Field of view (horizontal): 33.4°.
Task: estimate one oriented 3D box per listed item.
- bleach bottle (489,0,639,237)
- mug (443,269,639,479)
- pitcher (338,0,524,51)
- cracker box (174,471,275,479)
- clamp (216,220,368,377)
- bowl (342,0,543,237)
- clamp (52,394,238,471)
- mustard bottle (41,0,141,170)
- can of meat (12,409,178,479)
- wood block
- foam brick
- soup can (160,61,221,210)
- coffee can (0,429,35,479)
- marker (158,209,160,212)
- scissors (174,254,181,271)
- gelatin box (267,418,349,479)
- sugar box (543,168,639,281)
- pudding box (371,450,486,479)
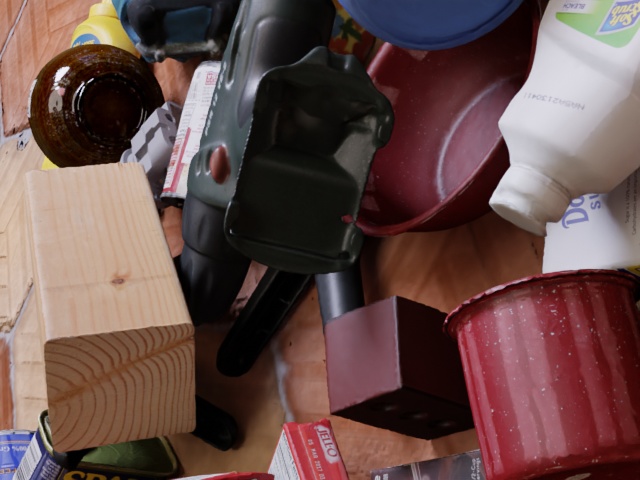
[{"bbox_3d":[0.147,-0.116,0.481,0.251,0.068,0.103,-58,31,-6],"label":"bleach bottle"},{"bbox_3d":[0.120,0.066,0.476,0.117,0.093,0.081,-12,66,7],"label":"mug"},{"bbox_3d":[0.042,-0.204,0.585,0.243,0.145,0.149,-110,18,-57],"label":"pitcher"},{"bbox_3d":[-0.083,0.247,0.611,0.164,0.071,0.214,-20,75,45],"label":"cracker box"},{"bbox_3d":[-0.004,0.001,0.684,0.165,0.036,0.210,-12,63,54],"label":"clamp"},{"bbox_3d":[0.077,-0.065,0.586,0.162,0.055,0.162,-38,37,36],"label":"bowl"},{"bbox_3d":[-0.124,0.105,0.756,0.171,0.120,0.039,-111,29,-62],"label":"clamp"},{"bbox_3d":[-0.201,-0.137,0.965,0.096,0.058,0.191,-11,66,53],"label":"mustard bottle"},{"bbox_3d":[-0.165,0.174,0.752,0.084,0.101,0.057,-60,37,16],"label":"can of meat"},{"bbox_3d":[-0.148,0.036,0.727,0.206,0.090,0.090,-118,26,-54],"label":"wood block"},{"bbox_3d":[0.048,0.068,0.558,0.053,0.078,0.051,-26,54,42],"label":"foam brick"},{"bbox_3d":[-0.069,-0.069,0.767,0.069,0.068,0.102,4,78,51],"label":"soup can"},{"bbox_3d":[-0.233,0.230,0.807,0.103,0.102,0.140,-46,44,28],"label":"coffee can"},{"bbox_3d":[-0.175,-0.007,0.907,0.121,0.020,0.020,-26,56,41],"label":"marker"},{"bbox_3d":[-0.134,0.048,0.837,0.202,0.016,0.096,-6,71,49],"label":"scissors"},{"bbox_3d":[-0.006,0.155,0.600,0.089,0.030,0.073,109,150,-42],"label":"gelatin box"},{"bbox_3d":[0.182,-0.031,0.467,0.177,0.048,0.093,-15,61,50],"label":"sugar box"},{"bbox_3d":[0.067,0.165,0.524,0.090,0.039,0.113,-23,57,45],"label":"pudding box"}]
